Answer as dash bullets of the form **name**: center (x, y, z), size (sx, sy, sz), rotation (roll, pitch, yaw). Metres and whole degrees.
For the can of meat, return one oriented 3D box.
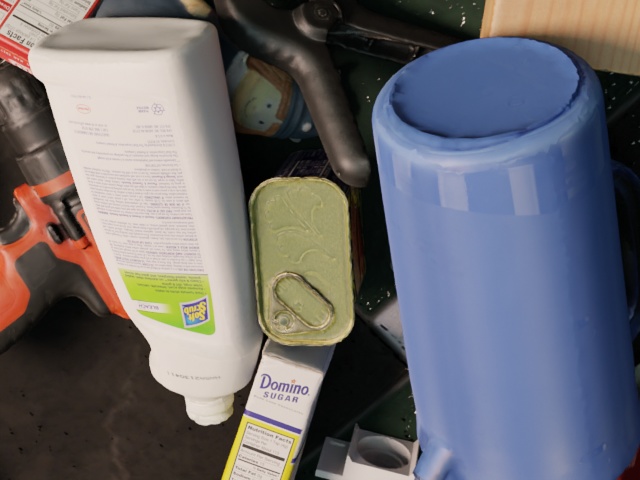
- **can of meat**: center (-0.004, 0.001, 0.644), size (0.057, 0.084, 0.102), rotation (-1, 108, 9)

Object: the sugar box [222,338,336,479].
- **sugar box**: center (-0.034, 0.134, 0.690), size (0.048, 0.093, 0.176), rotation (16, 110, 4)

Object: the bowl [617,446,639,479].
- **bowl**: center (0.254, 0.152, 0.625), size (0.162, 0.055, 0.162), rotation (-3, 83, 20)

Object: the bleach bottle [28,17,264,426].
- **bleach bottle**: center (-0.090, 0.000, 0.624), size (0.103, 0.068, 0.251), rotation (6, 121, 22)

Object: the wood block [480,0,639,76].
- **wood block**: center (0.144, -0.198, 0.550), size (0.091, 0.090, 0.206), rotation (9, 109, 5)

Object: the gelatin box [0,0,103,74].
- **gelatin box**: center (-0.165, -0.145, 0.627), size (0.073, 0.030, 0.089), rotation (28, 71, 0)

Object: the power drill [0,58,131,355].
- **power drill**: center (-0.205, 0.004, 0.654), size (0.187, 0.057, 0.184), rotation (-32, 108, -9)

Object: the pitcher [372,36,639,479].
- **pitcher**: center (0.108, 0.015, 0.571), size (0.145, 0.149, 0.243), rotation (-4, 129, 14)

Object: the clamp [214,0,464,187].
- **clamp**: center (-0.004, -0.110, 0.603), size (0.171, 0.120, 0.039), rotation (33, 147, 2)
